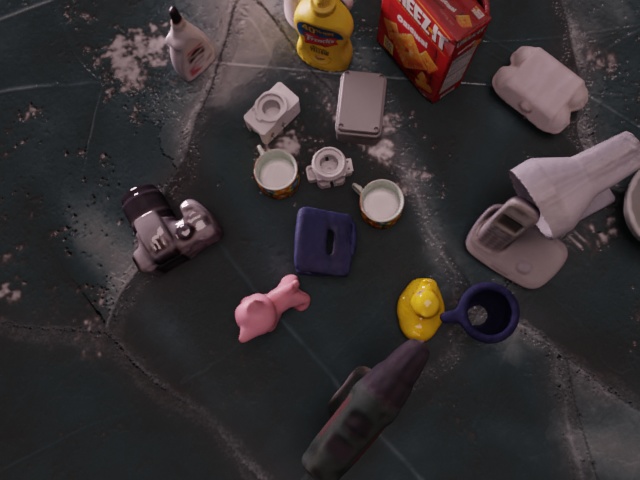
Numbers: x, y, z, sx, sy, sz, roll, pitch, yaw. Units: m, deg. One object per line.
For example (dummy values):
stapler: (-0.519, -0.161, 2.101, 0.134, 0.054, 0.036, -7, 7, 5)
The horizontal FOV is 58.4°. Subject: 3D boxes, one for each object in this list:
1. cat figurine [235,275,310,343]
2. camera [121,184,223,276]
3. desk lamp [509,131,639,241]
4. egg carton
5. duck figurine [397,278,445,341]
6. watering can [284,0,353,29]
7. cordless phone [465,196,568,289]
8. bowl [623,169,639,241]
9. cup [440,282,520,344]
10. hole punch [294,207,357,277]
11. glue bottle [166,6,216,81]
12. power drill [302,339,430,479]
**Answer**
cat figurine: (-0.080, 0.103, 0.890, 0.128, 0.118, 0.067, -36, 81, -5)
camera: (-0.252, -0.031, 0.926, 0.143, 0.101, 0.137, -31, 80, -4)
desk lamp: (0.378, -0.082, 0.868, 0.203, 0.213, 0.118, -28, 80, -4)
egg carton: (0.372, -0.255, 0.973, 0.150, 0.069, 0.107, 40, 83, 8)
duck figurine: (0.163, 0.108, 0.901, 0.077, 0.086, 0.104, 11, 80, 3)
watering can: (-0.024, -0.439, 0.949, 0.172, 0.194, 0.101, 11, 80, 3)
cordless phone: (0.311, 0.000, 0.868, 0.147, 0.185, 0.094, 31, 82, 6)
bowl: (0.564, -0.047, 0.929, 0.167, 0.075, 0.167, 0, 80, 1)
cup: (0.240, 0.118, 0.894, 0.117, 0.095, 0.092, -8, 79, 0)
hole punch: (0.008, 0.003, 0.920, 0.101, 0.091, 0.109, 3, 80, 2)
glue bottle: (-0.221, -0.330, 0.943, 0.037, 0.173, 0.078, 39, 83, 8)
power drill: (0.064, 0.235, 0.817, 0.075, 0.208, 0.230, 38, 82, 8)
